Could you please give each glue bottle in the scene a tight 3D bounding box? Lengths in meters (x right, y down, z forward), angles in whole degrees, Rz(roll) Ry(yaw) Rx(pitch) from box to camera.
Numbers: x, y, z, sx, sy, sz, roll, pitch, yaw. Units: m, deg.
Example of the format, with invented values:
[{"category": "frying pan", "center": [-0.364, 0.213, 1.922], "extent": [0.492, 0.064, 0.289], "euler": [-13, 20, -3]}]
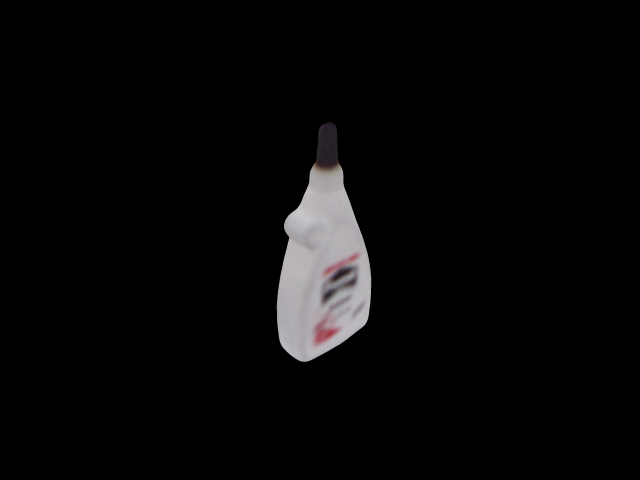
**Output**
[{"category": "glue bottle", "center": [0.004, 0.001, 0.400], "extent": [0.037, 0.173, 0.078], "euler": [27, 42, 36]}]
